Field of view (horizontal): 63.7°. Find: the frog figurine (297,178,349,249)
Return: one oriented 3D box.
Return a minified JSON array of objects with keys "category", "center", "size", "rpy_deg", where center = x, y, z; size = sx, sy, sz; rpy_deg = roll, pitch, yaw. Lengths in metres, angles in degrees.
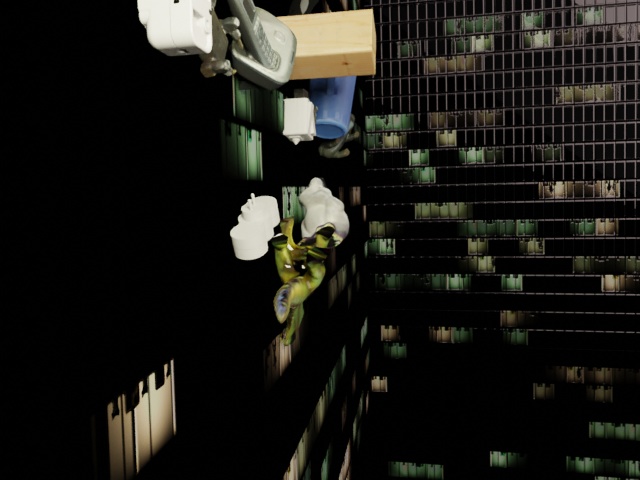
[{"category":"frog figurine","center":[0.004,-0.062,1.239],"size":[0.134,0.122,0.163],"rpy_deg":[127,-33,-48]}]

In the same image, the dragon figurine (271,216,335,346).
[{"category":"dragon figurine","center":[-0.043,0.106,1.027],"size":[0.419,0.122,0.237],"rpy_deg":[-71,165,-58]}]
